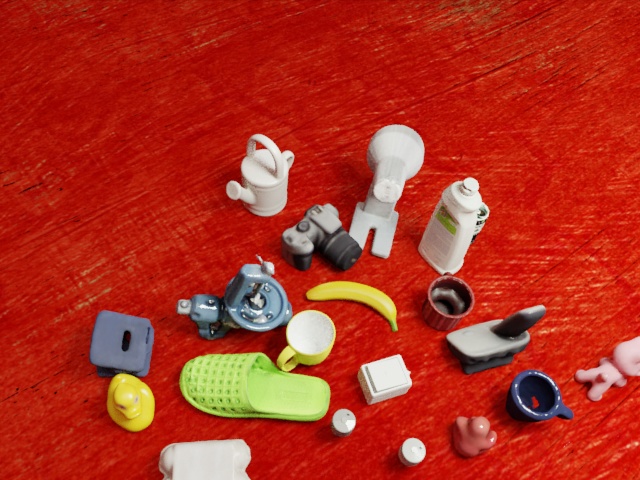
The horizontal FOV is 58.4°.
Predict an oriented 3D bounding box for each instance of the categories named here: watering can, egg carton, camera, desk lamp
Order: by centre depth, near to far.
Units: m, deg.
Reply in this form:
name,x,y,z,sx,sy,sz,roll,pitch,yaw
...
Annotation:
name,x,y,z,sx,sy,sz,roll,pitch,yaw
egg carton,-0.188,0.386,0.939,0.150,0.069,0.107,-2,58,-8
camera,0.011,0.004,1.185,0.136,0.101,0.143,42,63,19
desk lamp,0.139,-0.105,1.201,0.118,0.213,0.203,14,57,3
watering can,-0.120,-0.138,1.204,0.101,0.194,0.173,20,58,7

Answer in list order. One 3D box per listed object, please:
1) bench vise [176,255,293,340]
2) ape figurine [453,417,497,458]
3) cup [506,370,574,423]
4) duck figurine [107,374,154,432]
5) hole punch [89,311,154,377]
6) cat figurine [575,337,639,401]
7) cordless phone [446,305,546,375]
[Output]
name,x,y,z,sx,sy,sz,roll,pitch,yaw
bench vise,-0.148,0.114,1.027,0.208,0.220,0.121,-19,61,-17
ape figurine,0.274,0.339,1.008,0.077,0.092,0.076,42,63,19
cup,0.391,0.301,1.044,0.117,0.095,0.092,28,59,11
duck figurine,-0.331,0.272,0.985,0.078,0.086,0.104,-26,64,-20
hole punch,-0.355,0.186,1.034,0.101,0.091,0.108,1,58,-6
cat figurine,0.569,0.240,1.089,0.128,0.118,0.067,-23,63,-19
cordless phone,0.328,0.170,1.066,0.148,0.185,0.094,-15,60,-15
